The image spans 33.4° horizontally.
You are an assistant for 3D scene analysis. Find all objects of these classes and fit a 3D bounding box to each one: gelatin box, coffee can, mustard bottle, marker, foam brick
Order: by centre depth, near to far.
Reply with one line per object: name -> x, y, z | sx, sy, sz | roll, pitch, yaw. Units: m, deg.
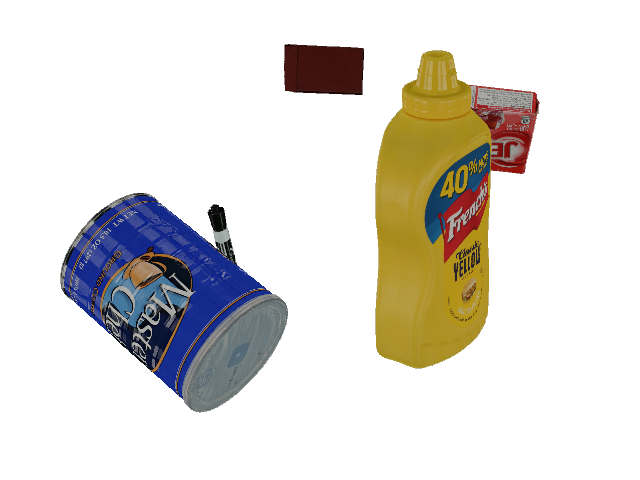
mustard bottle -> 0.071, -0.023, 0.661 | 0.058, 0.192, 0.096 | 18, 33, 35
coffee can -> -0.109, 0.045, 0.798 | 0.140, 0.103, 0.102 | 37, 16, 22
gelatin box -> 0.131, -0.092, 0.885 | 0.089, 0.030, 0.073 | 8, -37, 6
foam brick -> 0.003, -0.186, 1.164 | 0.078, 0.051, 0.053 | 0, 11, -16
marker -> -0.106, 0.014, 1.202 | 0.020, 0.121, 0.020 | -9, 29, 5
